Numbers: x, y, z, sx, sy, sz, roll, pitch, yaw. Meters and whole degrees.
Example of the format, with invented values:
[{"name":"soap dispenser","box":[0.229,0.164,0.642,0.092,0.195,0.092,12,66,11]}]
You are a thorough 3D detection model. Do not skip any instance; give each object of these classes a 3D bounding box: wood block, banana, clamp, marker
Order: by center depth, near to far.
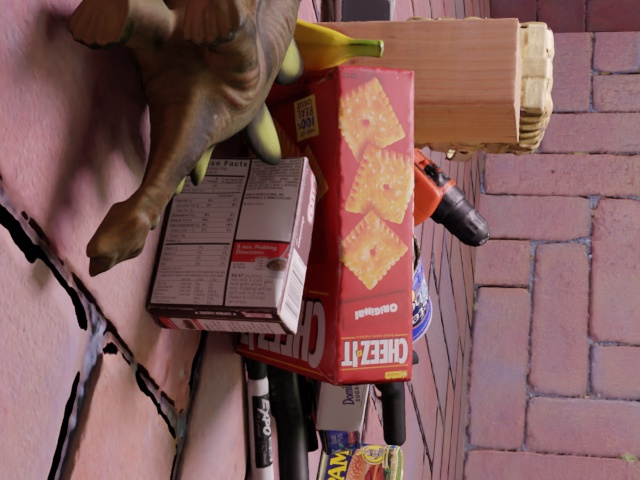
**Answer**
[{"name":"banana","box":[-0.021,-0.158,0.813,0.198,0.069,0.037,-132,-133,-59]},{"name":"marker","box":[-0.050,0.142,0.874,0.020,0.020,0.121,-50,140,-70]},{"name":"clamp","box":[-0.025,0.148,0.923,0.164,0.036,0.210,-89,173,-62]},{"name":"wood block","box":[0.086,-0.150,1.022,0.090,0.206,0.090,58,36,-68]},{"name":"clamp","box":[0.082,0.133,1.162,0.171,0.039,0.120,80,14,-45]}]

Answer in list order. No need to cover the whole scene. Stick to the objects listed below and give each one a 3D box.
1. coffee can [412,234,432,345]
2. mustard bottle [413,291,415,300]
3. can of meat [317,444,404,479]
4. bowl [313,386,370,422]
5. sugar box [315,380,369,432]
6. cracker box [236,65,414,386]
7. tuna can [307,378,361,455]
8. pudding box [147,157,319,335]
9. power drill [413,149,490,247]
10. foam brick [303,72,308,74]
[{"name":"coffee can","box":[0.070,0.052,1.211,0.140,0.103,0.102,70,25,-58]},{"name":"mustard bottle","box":[0.048,0.005,1.073,0.191,0.058,0.096,61,28,-26]},{"name":"can of meat","box":[0.043,0.269,1.154,0.057,0.084,0.102,77,19,-47]},{"name":"bowl","box":[0.021,0.121,1.112,0.162,0.055,0.162,1,90,-78]},{"name":"sugar box","box":[0.019,0.081,0.957,0.176,0.048,0.093,-96,-168,-59]},{"name":"cracker box","box":[-0.002,-0.012,0.780,0.164,0.072,0.214,4,-86,62]},{"name":"tuna can","box":[0.012,0.159,1.008,0.086,0.033,0.086,168,-90,-84]},{"name":"pudding box","box":[-0.054,0.002,0.681,0.039,0.090,0.113,64,31,-58]},{"name":"power drill","box":[0.116,-0.056,1.235,0.057,0.184,0.187,-49,170,12]},{"name":"foam brick","box":[0.011,-0.105,0.905,0.078,0.053,0.051,63,33,-59]}]
